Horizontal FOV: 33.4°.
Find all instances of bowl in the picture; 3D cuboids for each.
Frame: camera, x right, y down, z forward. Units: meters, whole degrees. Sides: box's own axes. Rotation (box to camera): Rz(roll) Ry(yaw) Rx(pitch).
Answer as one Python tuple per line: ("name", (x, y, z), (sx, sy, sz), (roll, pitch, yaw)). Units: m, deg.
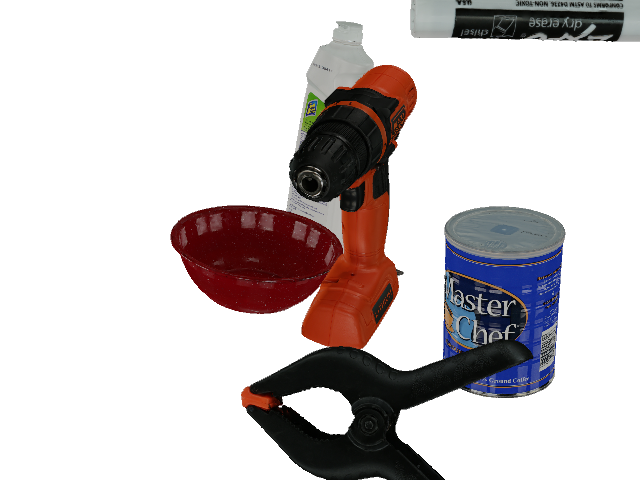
("bowl", (-0.061, 0.023, 1.001), (0.162, 0.055, 0.162), (6, 24, -3))

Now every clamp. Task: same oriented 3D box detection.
("clamp", (0.037, 0.116, 0.623), (0.172, 0.120, 0.039), (0, -9, 20))

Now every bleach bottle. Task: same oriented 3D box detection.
("bleach bottle", (0.019, -0.103, 1.134), (0.067, 0.251, 0.103), (-9, 25, -41))

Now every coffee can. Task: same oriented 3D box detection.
("coffee can", (0.160, 0.053, 0.945), (0.103, 0.140, 0.103), (-2, 23, 0))

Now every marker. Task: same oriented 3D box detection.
("marker", (0.095, -0.086, 0.410), (0.121, 0.020, 0.020), (1, 0, -1))

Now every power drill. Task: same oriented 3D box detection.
("power drill", (0.023, -0.017, 0.774), (0.057, 0.188, 0.184), (14, 32, 17))
